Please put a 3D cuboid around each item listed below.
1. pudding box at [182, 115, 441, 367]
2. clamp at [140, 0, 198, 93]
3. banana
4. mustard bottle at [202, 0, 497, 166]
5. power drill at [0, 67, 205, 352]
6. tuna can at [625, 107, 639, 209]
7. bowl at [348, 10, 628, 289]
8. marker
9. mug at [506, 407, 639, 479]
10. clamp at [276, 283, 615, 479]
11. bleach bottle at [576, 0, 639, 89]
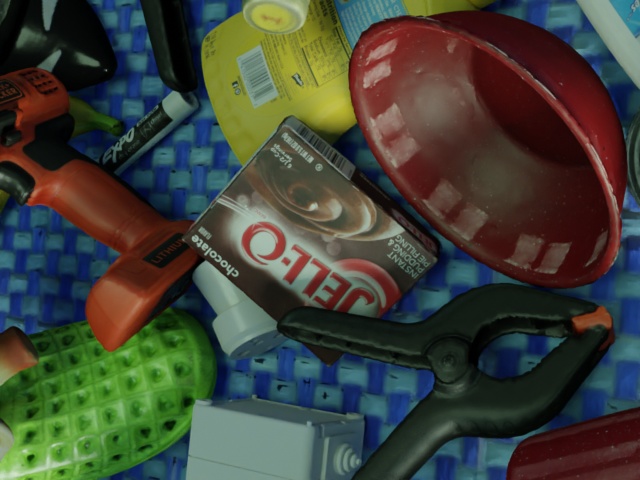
[{"bbox_3d":[-0.004,0.001,0.586,0.113,0.039,0.090,42,110,-4],"label":"pudding box"},{"bbox_3d":[-0.100,-0.216,0.693,0.165,0.036,0.210,-51,61,14],"label":"clamp"},{"bbox_3d":[-0.222,-0.041,0.754,0.198,0.037,0.070,-42,64,22],"label":"banana"},{"bbox_3d":[0.026,-0.115,0.593,0.192,0.058,0.096,-27,73,28],"label":"mustard bottle"},{"bbox_3d":[-0.165,-0.022,0.627,0.187,0.184,0.057,41,123,5],"label":"power drill"},{"bbox_3d":[0.189,-0.039,0.498,0.086,0.033,0.086,-3,84,32],"label":"tuna can"},{"bbox_3d":[0.091,-0.054,0.518,0.162,0.162,0.055,35,65,29],"label":"bowl"},{"bbox_3d":[-0.128,-0.059,0.707,0.121,0.020,0.020,-36,68,24],"label":"marker"},{"bbox_3d":[0.144,0.131,0.489,0.082,0.093,0.117,-23,110,34],"label":"mug"},{"bbox_3d":[0.059,0.061,0.542,0.171,0.039,0.120,-25,67,1],"label":"clamp"},{"bbox_3d":[0.163,-0.131,0.477,0.103,0.068,0.251,-37,57,25],"label":"bleach bottle"}]
